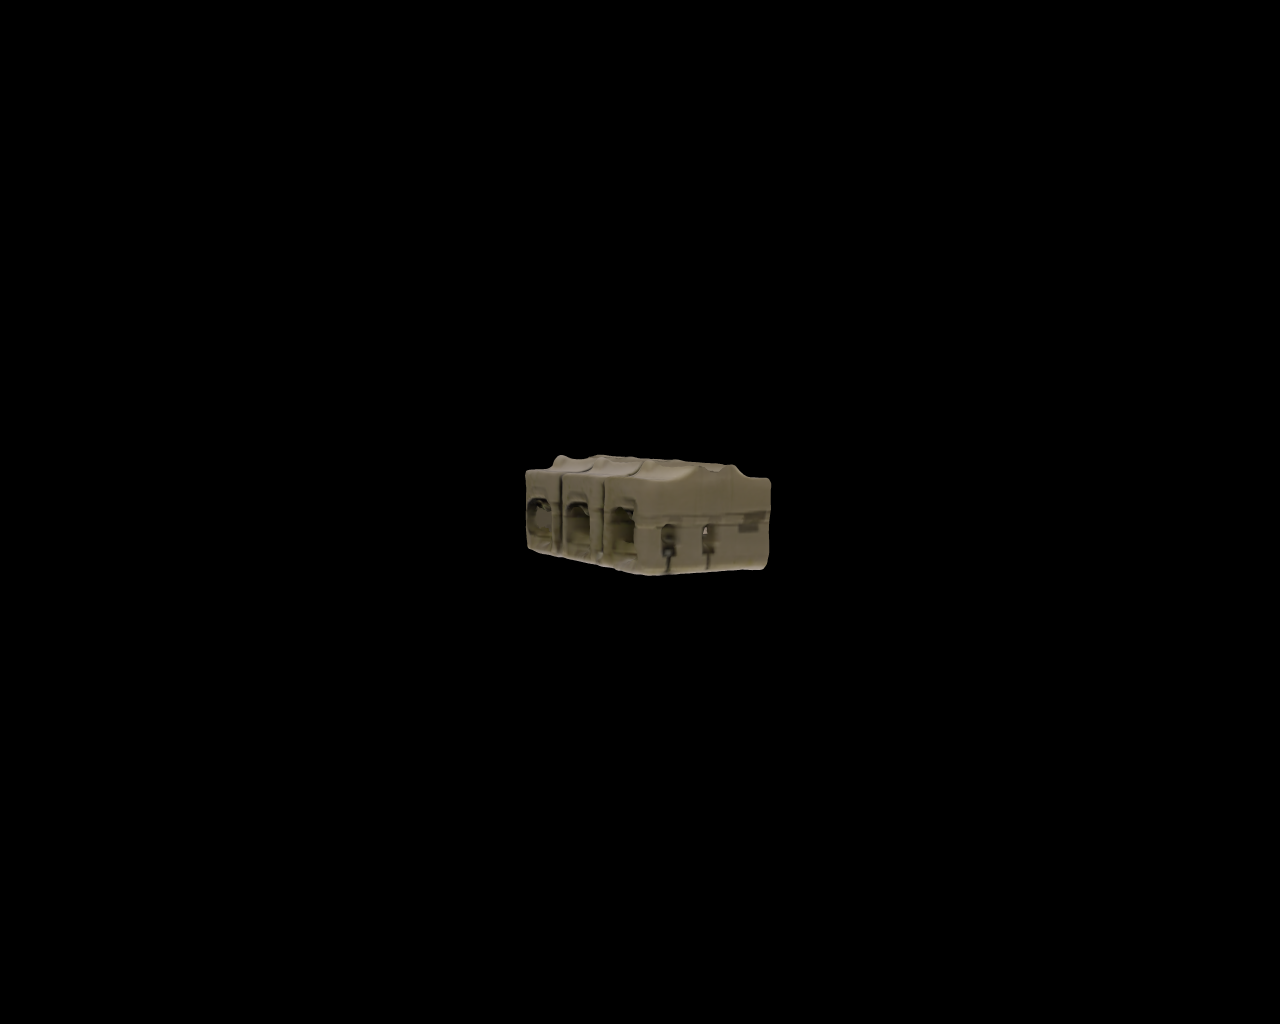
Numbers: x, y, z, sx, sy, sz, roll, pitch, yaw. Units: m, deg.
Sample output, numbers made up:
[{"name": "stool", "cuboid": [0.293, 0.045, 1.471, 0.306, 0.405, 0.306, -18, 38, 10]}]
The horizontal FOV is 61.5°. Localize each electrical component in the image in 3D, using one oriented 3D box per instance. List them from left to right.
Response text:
[{"name": "electrical component", "cuboid": [0.001, -0.003, 0.650, 0.090, 0.061, 0.150, -3, 6, -32]}]
